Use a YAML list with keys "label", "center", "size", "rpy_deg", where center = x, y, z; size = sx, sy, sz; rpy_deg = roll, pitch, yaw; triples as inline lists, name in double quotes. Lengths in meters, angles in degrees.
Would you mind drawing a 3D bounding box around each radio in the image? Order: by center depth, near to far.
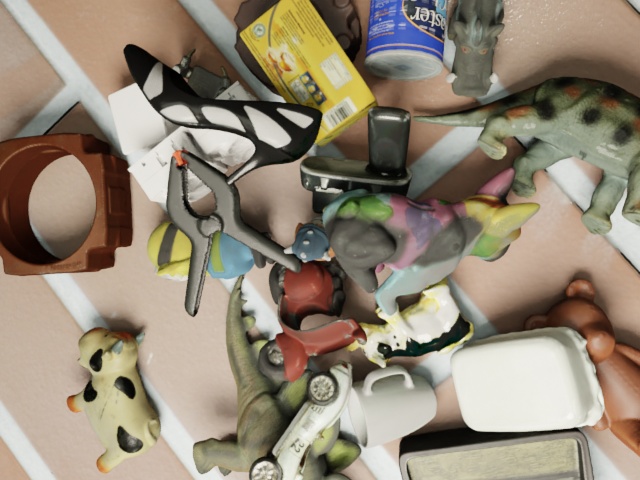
- label: "radio"
  center: [0.224, 0.311, 0.688]
  size: [0.230, 0.073, 0.131]
  rpy_deg: [-11, 87, 10]

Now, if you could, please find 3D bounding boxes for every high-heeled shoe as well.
- label: "high-heeled shoe"
  center: [-0.118, -0.180, 0.646]
  size: [0.145, 0.086, 0.249]
  rpy_deg: [-41, 88, 4]

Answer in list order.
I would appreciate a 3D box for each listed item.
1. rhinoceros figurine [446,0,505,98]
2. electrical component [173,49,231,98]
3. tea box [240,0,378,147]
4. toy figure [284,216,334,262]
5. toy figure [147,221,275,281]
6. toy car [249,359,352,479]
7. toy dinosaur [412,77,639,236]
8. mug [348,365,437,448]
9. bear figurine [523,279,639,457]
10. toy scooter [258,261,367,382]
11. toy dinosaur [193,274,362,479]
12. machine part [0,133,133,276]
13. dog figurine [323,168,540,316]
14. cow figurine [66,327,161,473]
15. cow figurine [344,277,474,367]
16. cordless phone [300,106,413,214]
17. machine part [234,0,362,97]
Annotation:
- label: "rhinoceros figurine"
  center: [0.203, -0.278, 0.678]
  size: [0.073, 0.112, 0.190]
  rpy_deg: [5, 106, 6]
- label: "electrical component"
  center: [-0.172, -0.223, 0.779]
  size: [0.102, 0.045, 0.078]
  rpy_deg: [35, 94, 9]
- label: "tea box"
  center: [-0.011, -0.216, 0.685]
  size: [0.098, 0.068, 0.169]
  rpy_deg: [-33, 90, 11]
- label: "toy figure"
  center: [-0.003, -0.001, 0.692]
  size: [0.064, 0.154, 0.057]
  rpy_deg: [-17, 89, 11]
- label: "toy figure"
  center: [-0.155, 0.012, 0.758]
  size: [0.180, 0.082, 0.089]
  rpy_deg: [-7, 69, 17]
- label: "toy car"
  center: [-0.019, 0.233, 0.648]
  size: [0.056, 0.073, 0.201]
  rpy_deg: [33, 80, 15]
- label: "toy dinosaur"
  center: [0.333, -0.130, 0.659]
  size: [0.405, 0.131, 0.192]
  rpy_deg: [35, 78, 16]
- label: "mug"
  center: [0.096, 0.206, 0.701]
  size: [0.107, 0.081, 0.109]
  rpy_deg: [-10, 115, -16]
- label: "bear figurine"
  center: [0.354, 0.149, 0.643]
  size: [0.120, 0.132, 0.196]
  rpy_deg: [-35, 89, -3]
- label: "toy scooter"
  center: [-0.003, 0.094, 0.697]
  size: [0.135, 0.075, 0.184]
  rpy_deg: [-8, 51, 19]
- label: "toy dinosaur"
  center: [-0.060, 0.273, 0.730]
  size: [0.199, 0.105, 0.471]
  rpy_deg: [-27, 80, 1]
- label: "machine part"
  center: [-0.386, -0.050, 0.796]
  size: [0.202, 0.087, 0.201]
  rpy_deg: [-4, 89, 8]
- label: "dog figurine"
  center: [0.136, -0.021, 0.634]
  size: [0.219, 0.109, 0.191]
  rpy_deg: [-31, 127, 15]
- label: "cow figurine"
  center: [-0.293, 0.217, 0.778]
  size: [0.127, 0.085, 0.195]
  rpy_deg: [-30, 82, 14]
- label: "cow figurine"
  center: [0.114, 0.124, 0.717]
  size: [0.167, 0.068, 0.098]
  rpy_deg: [-29, 90, 9]
- label: "cordless phone"
  center: [0.043, -0.103, 0.667]
  size: [0.147, 0.184, 0.089]
  rpy_deg: [9, 67, 9]
- label: "machine part"
  center: [-0.034, -0.288, 0.751]
  size: [0.179, 0.056, 0.179]
  rpy_deg: [0, 89, 11]
